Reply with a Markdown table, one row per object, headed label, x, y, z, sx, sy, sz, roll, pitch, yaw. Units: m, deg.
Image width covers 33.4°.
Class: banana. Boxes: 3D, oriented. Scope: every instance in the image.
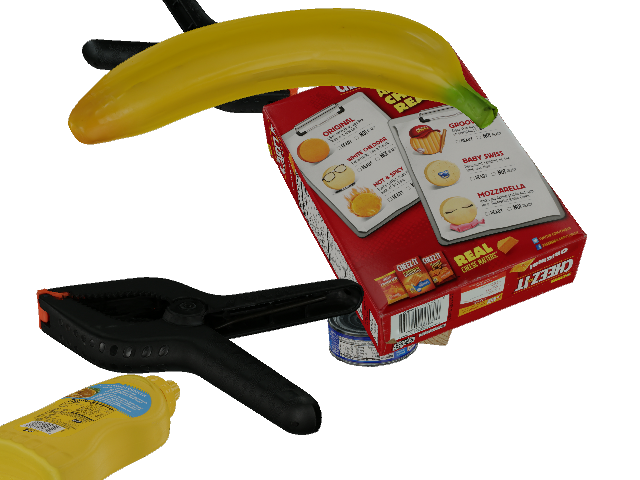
| label | x | y | z | sx | sy | sz | roll | pitch | yaw |
| --- | --- | --- | --- | --- | --- | --- | --- | --- | --- |
| banana | -0.018 | -0.080 | 0.501 | 0.197 | 0.037 | 0.069 | -5 | 44 | -8 |

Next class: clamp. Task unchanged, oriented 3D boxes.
| label | x | y | z | sx | sy | sz | roll | pitch | yaw |
| --- | --- | --- | --- | --- | --- | --- | --- | --- | --- |
| clamp | -0.076 | 0.054 | 0.684 | 0.210 | 0.036 | 0.164 | 10 | 25 | 15 |
| clamp | -0.094 | -0.161 | 0.872 | 0.171 | 0.120 | 0.039 | 22 | -27 | -4 |

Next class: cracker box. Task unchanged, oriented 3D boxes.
| label | x | y | z | sx | sy | sz | roll | pitch | yaw |
| --- | --- | --- | --- | --- | --- | --- | --- | --- | --- |
| cracker box | 0.072 | -0.036 | 0.810 | 0.164 | 0.214 | 0.072 | -21 | -34 | -12 |

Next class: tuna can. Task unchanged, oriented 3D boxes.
| label | x | y | z | sx | sy | sz | roll | pitch | yaw |
| --- | --- | --- | --- | --- | --- | --- | --- | --- | --- |
| tuna can | 0.050 | 0.086 | 1.022 | 0.086 | 0.034 | 0.086 | -4 | 21 | 1 |

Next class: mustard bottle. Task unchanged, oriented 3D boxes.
| label | x | y | z | sx | sy | sz | roll | pitch | yaw |
| --- | --- | --- | --- | --- | --- | --- | --- | --- | --- |
| mustard bottle | -0.178 | 0.151 | 0.854 | 0.096 | 0.058 | 0.191 | 5 | 16 | 30 |

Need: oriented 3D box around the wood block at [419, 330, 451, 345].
| label | x | y | z | sx | sy | sz | roll | pitch | yaw |
| --- | --- | --- | --- | --- | --- | --- | --- | --- | --- |
| wood block | 0.166 | 0.073 | 1.625 | 0.091 | 0.090 | 0.206 | 4 | 21 | 14 |
